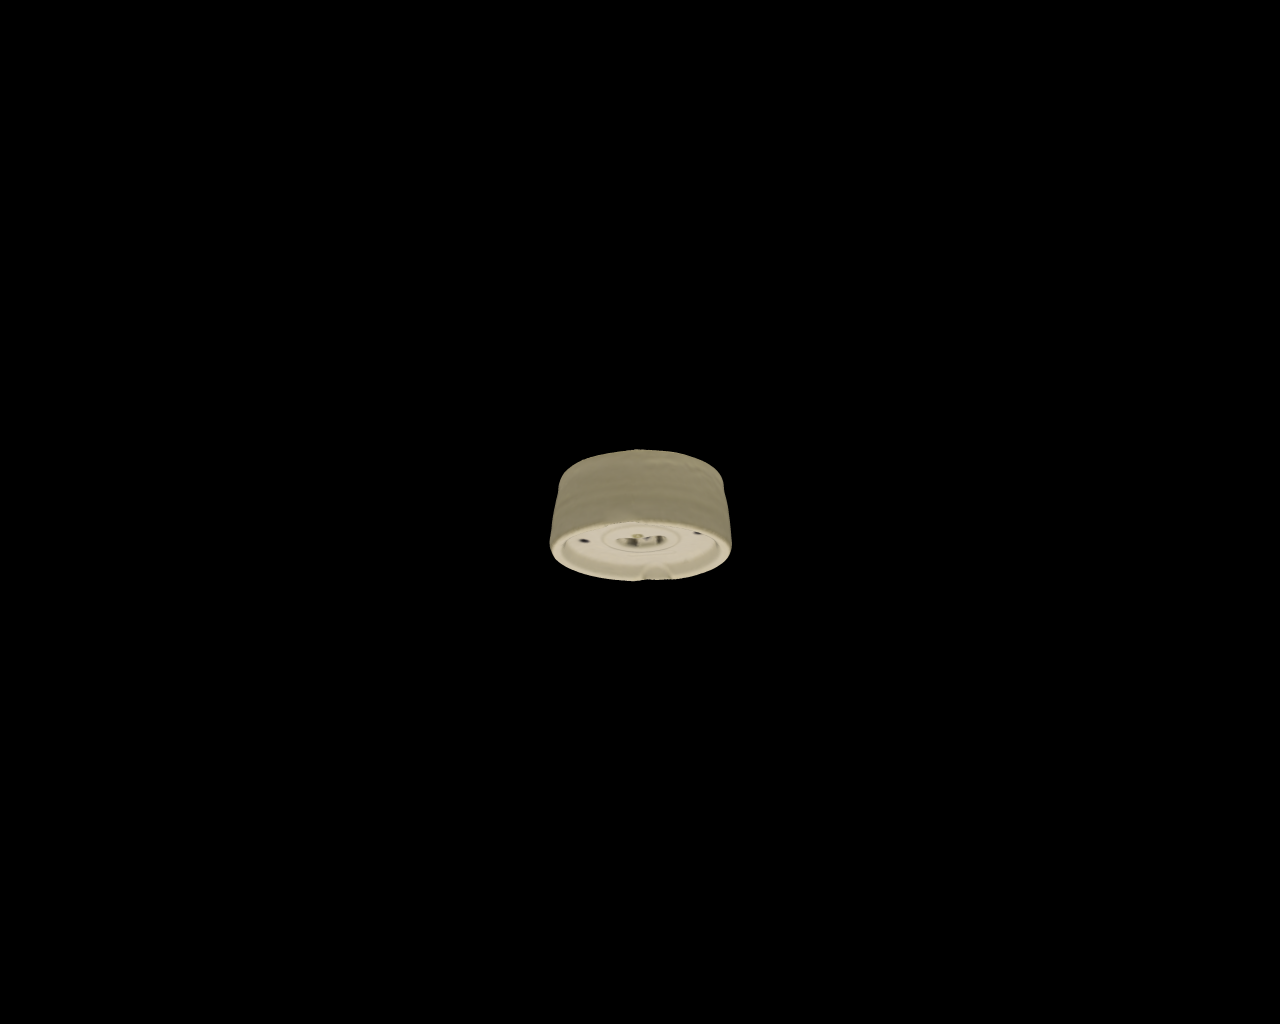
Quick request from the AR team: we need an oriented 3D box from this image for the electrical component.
[{"bbox_3d":[0.001,-0.003,0.650,0.108,0.060,0.108,0,-22,0],"label":"electrical component"}]
